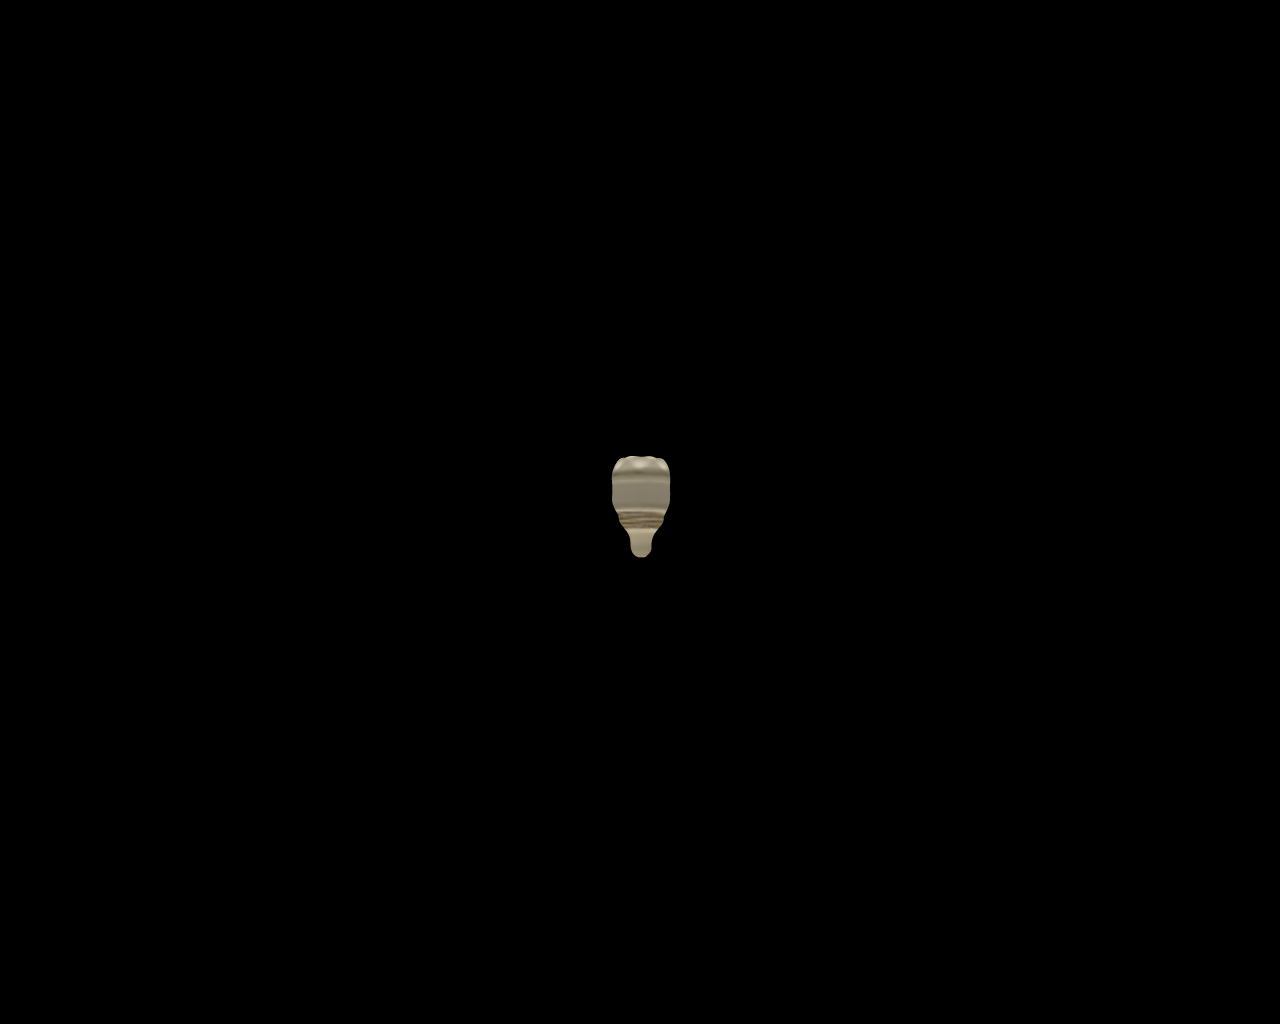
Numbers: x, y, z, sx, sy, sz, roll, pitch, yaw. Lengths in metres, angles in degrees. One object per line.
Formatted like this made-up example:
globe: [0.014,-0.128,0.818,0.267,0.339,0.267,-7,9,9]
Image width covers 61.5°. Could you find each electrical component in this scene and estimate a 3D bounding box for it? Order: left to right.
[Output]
electrical component: [0.001,-0.003,0.650,0.035,0.061,0.035,0,-3,0]
